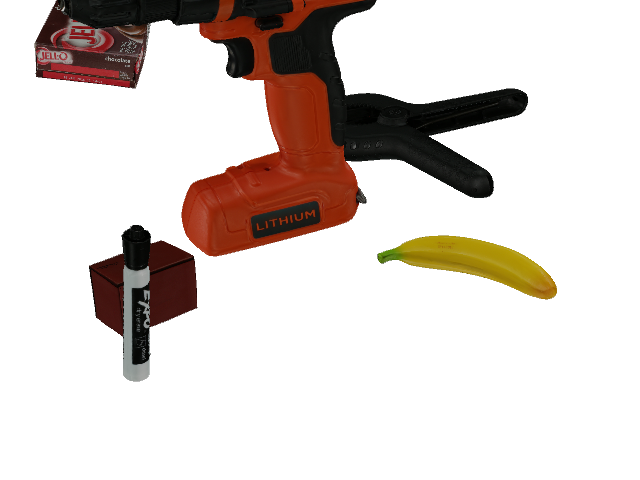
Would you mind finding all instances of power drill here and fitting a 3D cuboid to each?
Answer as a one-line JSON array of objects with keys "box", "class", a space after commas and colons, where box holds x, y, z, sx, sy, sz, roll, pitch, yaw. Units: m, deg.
[{"box": [-0.043, -0.084, 0.580, 0.184, 0.188, 0.057, -13, 39, -19], "class": "power drill"}]

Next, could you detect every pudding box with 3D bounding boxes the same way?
[{"box": [-0.204, -0.182, 0.972, 0.090, 0.039, 0.113, 7, 33, -5], "class": "pudding box"}]

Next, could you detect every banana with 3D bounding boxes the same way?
[{"box": [0.161, 0.026, 1.118, 0.198, 0.037, 0.069, 10, 38, 31], "class": "banana"}]

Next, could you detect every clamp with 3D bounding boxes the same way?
[{"box": [0.074, -0.100, 0.930, 0.210, 0.036, 0.164, 12, 36, 24], "class": "clamp"}]

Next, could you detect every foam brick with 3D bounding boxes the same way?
[{"box": [-0.154, 0.040, 0.930, 0.078, 0.051, 0.053, -21, 30, -34], "class": "foam brick"}]

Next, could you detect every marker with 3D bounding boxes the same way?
[{"box": [-0.125, 0.043, 0.723, 0.020, 0.121, 0.020, 5, 32, -3], "class": "marker"}]
